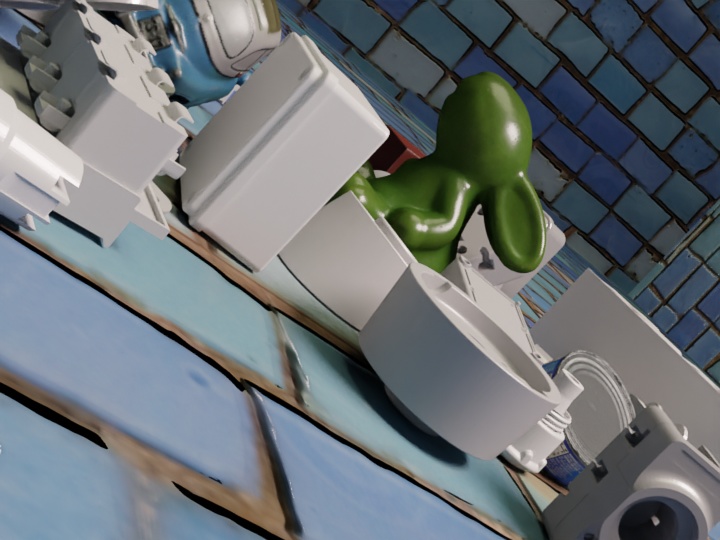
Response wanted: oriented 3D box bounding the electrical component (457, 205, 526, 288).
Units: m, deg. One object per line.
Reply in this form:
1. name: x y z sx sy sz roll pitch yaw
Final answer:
1. electrical component: 0.092 -0.014 0.882 0.059 0.095 0.053 83 -15 -53

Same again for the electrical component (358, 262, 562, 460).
1. electrical component: 0.047 0.054 0.576 0.108 0.060 0.108 40 11 -9

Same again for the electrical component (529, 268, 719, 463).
1. electrical component: 0.215 0.102 0.849 0.060 0.105 0.186 28 18 -51

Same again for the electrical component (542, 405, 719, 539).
1. electrical component: 0.146 0.125 0.561 0.050 0.089 0.055 40 11 -10

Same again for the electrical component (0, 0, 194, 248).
1. electrical component: -0.121 -0.073 0.479 0.079 0.063 0.121 34 14 -36

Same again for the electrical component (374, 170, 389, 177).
1. electrical component: 0.015 -0.046 0.871 0.055 0.055 0.047 35 17 -32

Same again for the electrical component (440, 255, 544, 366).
1. electrical component: 0.072 0.048 0.703 0.062 0.061 0.096 37 19 -21

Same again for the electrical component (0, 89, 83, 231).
1. electrical component: -0.130 -0.040 0.390 0.046 0.040 0.040 39 10 -40

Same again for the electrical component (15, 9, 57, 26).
1. electrical component: -0.219 -0.202 0.706 0.099 0.064 0.099 46 -2 2

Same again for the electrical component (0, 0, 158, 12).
1. electrical component: -0.172 -0.171 0.552 0.105 0.060 0.186 3 8 7

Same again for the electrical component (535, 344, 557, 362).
1. electrical component: 0.134 0.083 0.805 0.079 0.044 0.077 44 11 12

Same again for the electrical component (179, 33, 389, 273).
1. electrical component: -0.046 -0.069 0.605 0.056 0.108 0.108 40 11 -23

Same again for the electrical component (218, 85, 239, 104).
1. electrical component: -0.147 -0.206 0.909 0.121 0.063 0.079 44 11 9

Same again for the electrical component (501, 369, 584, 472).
1. electrical component: 0.107 0.087 0.649 0.048 0.062 0.048 40 11 -10

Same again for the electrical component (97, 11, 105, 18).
1. electrical component: -0.180 -0.199 0.821 0.048 0.048 0.062 35 6 -31

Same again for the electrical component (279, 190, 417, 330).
1. electrical component: 0.000 0.000 0.678 0.099 0.064 0.099 52 3 -3

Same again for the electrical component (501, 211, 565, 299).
1. electrical component: 0.115 -0.019 0.956 0.078 0.113 0.057 48 10 31
